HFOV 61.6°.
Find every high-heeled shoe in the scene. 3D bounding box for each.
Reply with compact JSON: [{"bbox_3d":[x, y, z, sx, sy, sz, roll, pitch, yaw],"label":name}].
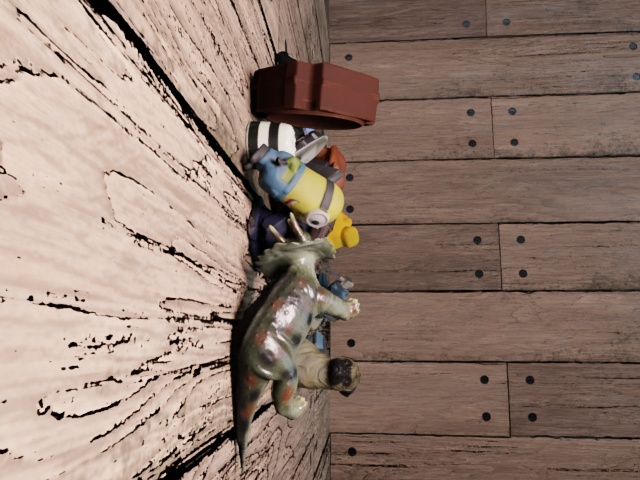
[{"bbox_3d":[-0.078,-0.415,1.351,0.145,0.086,0.249,53,3,-26],"label":"high-heeled shoe"}]

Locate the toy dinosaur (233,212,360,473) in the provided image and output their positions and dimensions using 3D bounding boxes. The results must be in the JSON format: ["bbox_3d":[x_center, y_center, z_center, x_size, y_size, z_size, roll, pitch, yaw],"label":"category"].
[{"bbox_3d":[-0.067,0.138,0.839,0.192,0.131,0.405,45,57,-31],"label":"toy dinosaur"}]

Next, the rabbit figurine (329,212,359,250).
[{"bbox_3d":[0.026,-0.068,1.469,0.162,0.122,0.173,-90,158,-57],"label":"rabbit figurine"}]

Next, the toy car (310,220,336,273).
[{"bbox_3d":[-0.002,-0.004,1.182,0.089,0.053,0.202,87,22,-70],"label":"toy car"}]

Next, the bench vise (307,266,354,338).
[{"bbox_3d":[0.002,0.152,1.464,0.223,0.129,0.241,-59,-168,20],"label":"bench vise"}]

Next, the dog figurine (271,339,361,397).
[{"bbox_3d":[-0.008,0.260,1.173,0.172,0.191,0.121,-89,175,-45],"label":"dog figurine"}]

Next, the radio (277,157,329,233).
[{"bbox_3d":[-0.039,-0.075,1.218,0.229,0.073,0.131,92,23,-55],"label":"radio"}]

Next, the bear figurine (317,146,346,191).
[{"bbox_3d":[0.003,-0.165,1.346,0.196,0.132,0.120,-67,163,-63],"label":"bear figurine"}]

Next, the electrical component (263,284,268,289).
[{"bbox_3d":[-0.090,0.137,1.060,0.078,0.045,0.102,26,63,-87],"label":"electrical component"}]

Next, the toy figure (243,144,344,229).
[{"bbox_3d":[-0.039,-0.093,0.906,0.089,0.180,0.082,-50,-166,0],"label":"toy figure"}]

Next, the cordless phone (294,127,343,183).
[{"bbox_3d":[-0.014,-0.153,1.034,0.146,0.184,0.088,-38,129,-37],"label":"cordless phone"}]

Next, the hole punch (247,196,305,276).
[{"bbox_3d":[-0.079,-0.010,0.985,0.116,0.092,0.142,-80,172,-49],"label":"hole punch"}]

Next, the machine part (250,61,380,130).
[{"bbox_3d":[-0.008,-0.255,0.980,0.201,0.201,0.087,3,94,-41],"label":"machine part"}]

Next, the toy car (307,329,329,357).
[{"bbox_3d":[-0.025,0.335,1.486,0.109,0.103,0.161,-83,161,-69],"label":"toy car"}]

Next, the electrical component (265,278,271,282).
[{"bbox_3d":[-0.082,0.036,1.113,0.134,0.058,0.115,84,5,-54],"label":"electrical component"}]
